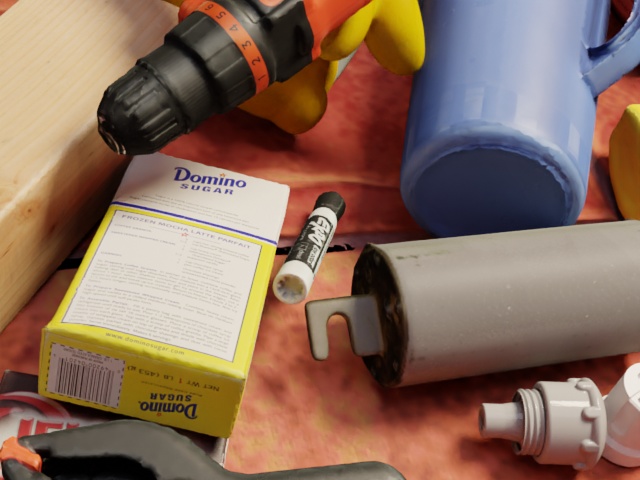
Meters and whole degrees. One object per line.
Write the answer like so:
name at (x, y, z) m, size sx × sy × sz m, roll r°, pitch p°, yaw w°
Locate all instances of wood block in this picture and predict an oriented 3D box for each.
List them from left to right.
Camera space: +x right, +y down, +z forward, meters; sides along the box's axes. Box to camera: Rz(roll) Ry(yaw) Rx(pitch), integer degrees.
wood block at (-0.158, -0.055, 0.585) m, size 0.091 × 0.090 × 0.205 m, roll 25°, pitch 48°, yaw 8°

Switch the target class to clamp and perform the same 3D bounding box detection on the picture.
clamp at (-0.053, 0.127, 0.429) m, size 0.171 × 0.039 × 0.120 m, roll 11°, pitch 40°, yaw 3°

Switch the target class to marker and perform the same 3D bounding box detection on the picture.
marker at (-0.004, 0.001, 0.599) m, size 0.020 × 0.020 × 0.121 m, roll 20°, pitch 27°, yaw 3°

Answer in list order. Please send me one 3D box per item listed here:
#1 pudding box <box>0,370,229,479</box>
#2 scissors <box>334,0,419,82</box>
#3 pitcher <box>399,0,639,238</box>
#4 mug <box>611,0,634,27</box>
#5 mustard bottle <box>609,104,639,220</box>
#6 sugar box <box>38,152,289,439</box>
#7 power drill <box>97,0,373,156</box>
pudding box at (-0.102, 0.112, 0.484) m, size 0.113 × 0.039 × 0.090 m, roll 12°, pitch 45°, yaw -5°
scissors at (0.027, -0.186, 0.781) m, size 0.096 × 0.016 × 0.201 m, roll 52°, pitch 51°, yaw -6°
pitcher at (0.129, -0.114, 0.682) m, size 0.145 × 0.149 × 0.242 m, roll 17°, pitch 50°, yaw -3°
mug at (0.259, -0.180, 0.818) m, size 0.117 × 0.093 × 0.081 m, roll -26°, pitch 61°, yaw 2°
mustard bottle at (0.294, -0.037, 0.711) m, size 0.191 × 0.058 × 0.096 m, roll 7°, pitch 47°, yaw -9°
sugar box at (-0.072, 0.020, 0.546) m, size 0.093 × 0.048 × 0.176 m, roll 14°, pitch 30°, yaw -2°
power drill at (-0.079, -0.144, 0.570) m, size 0.184 × 0.057 × 0.188 m, roll -38°, pitch 64°, yaw -18°
